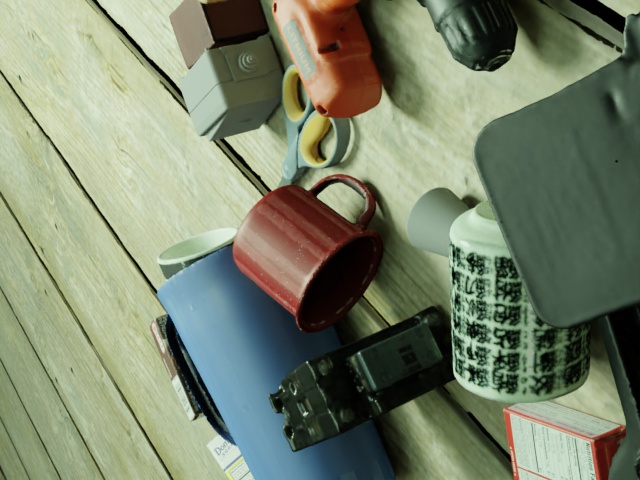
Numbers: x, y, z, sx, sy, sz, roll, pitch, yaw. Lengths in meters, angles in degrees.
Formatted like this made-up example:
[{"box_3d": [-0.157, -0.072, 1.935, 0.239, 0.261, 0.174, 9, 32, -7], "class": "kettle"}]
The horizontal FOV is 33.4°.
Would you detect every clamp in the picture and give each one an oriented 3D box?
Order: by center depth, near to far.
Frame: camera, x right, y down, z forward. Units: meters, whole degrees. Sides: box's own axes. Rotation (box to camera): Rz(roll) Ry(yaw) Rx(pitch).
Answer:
[{"box_3d": [0.186, 0.113, 0.579, 0.120, 0.039, 0.171, -129, 37, -50], "class": "clamp"}]

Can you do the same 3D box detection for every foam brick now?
[{"box_3d": [-0.087, -0.184, 0.909, 0.078, 0.051, 0.053, -17, 91, 64], "class": "foam brick"}]

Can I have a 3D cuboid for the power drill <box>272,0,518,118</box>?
[{"box_3d": [0.041, -0.153, 0.675, 0.188, 0.057, 0.184, -46, 61, 58], "class": "power drill"}]

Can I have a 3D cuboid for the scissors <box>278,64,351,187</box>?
[{"box_3d": [-0.027, -0.081, 0.896, 0.202, 0.016, 0.096, -31, 77, 63], "class": "scissors"}]

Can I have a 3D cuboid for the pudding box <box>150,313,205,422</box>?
[{"box_3d": [-0.115, 0.121, 1.110, 0.113, 0.089, 0.039, 66, 155, 11], "class": "pudding box"}]

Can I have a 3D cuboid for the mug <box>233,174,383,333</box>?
[{"box_3d": [-0.005, 0.001, 0.816, 0.082, 0.093, 0.117, 38, 96, 27], "class": "mug"}]

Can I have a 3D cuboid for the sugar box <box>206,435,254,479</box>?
[{"box_3d": [-0.042, 0.268, 1.071, 0.176, 0.048, 0.093, 41, 170, 45], "class": "sugar box"}]

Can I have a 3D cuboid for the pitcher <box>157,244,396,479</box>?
[{"box_3d": [-0.039, 0.125, 0.922, 0.149, 0.145, 0.243, 101, 144, -79], "class": "pitcher"}]

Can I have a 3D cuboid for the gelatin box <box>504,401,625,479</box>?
[{"box_3d": [0.157, 0.143, 0.663, 0.089, 0.030, 0.073, 8, 112, 61], "class": "gelatin box"}]

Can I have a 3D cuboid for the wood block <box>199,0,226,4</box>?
[{"box_3d": [-0.070, -0.288, 0.767, 0.090, 0.090, 0.206, 40, 139, 48], "class": "wood block"}]
